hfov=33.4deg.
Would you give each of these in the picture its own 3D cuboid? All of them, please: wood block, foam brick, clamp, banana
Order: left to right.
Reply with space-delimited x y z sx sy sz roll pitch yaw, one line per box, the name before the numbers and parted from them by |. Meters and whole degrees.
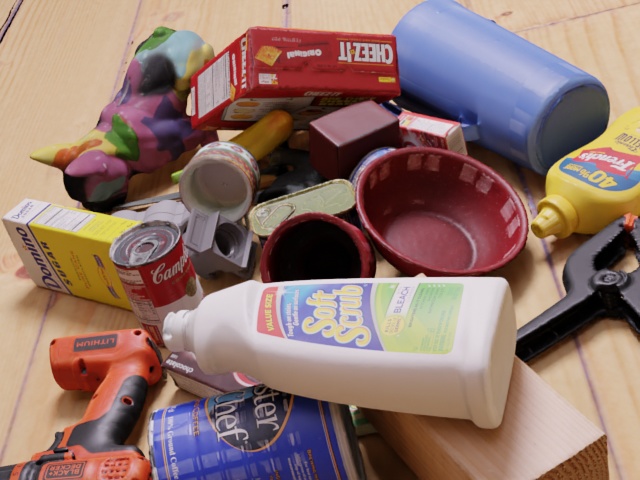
banana | -0.079 -0.099 1.144 0.198 0.037 0.069 -26 8 45
foam brick | 0.033 -0.096 1.053 0.078 0.053 0.051 -26 46 -27
wood block | 0.103 0.126 0.765 0.090 0.090 0.206 -29 41 -16
clamp | 0.231 0.048 0.883 0.165 0.036 0.209 -3 34 22

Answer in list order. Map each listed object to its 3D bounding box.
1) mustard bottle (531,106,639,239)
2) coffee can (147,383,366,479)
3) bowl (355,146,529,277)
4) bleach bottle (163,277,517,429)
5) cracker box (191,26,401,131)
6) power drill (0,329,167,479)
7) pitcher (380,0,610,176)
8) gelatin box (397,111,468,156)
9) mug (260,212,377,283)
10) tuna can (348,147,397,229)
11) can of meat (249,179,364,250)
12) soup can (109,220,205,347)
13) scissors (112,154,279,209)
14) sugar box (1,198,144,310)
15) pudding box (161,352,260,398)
mustard bottle | 0.269 -0.056 0.996 0.191 0.058 0.096 -33 42 -22
coffee can | -0.044 0.158 0.789 0.140 0.103 0.103 -15 34 3
bowl | 0.106 -0.012 0.977 0.162 0.055 0.162 6 46 -7
bleach bottle | 0.004 0.073 0.742 0.251 0.068 0.102 -1 42 22
cracker box | -0.033 -0.168 1.145 0.164 0.072 0.214 -2 -4 -22
power drill | -0.214 0.161 0.901 0.184 0.057 0.187 -6 38 10
pitcher | 0.175 -0.153 1.120 0.144 0.149 0.243 14 17 -39
gelatin box | 0.113 -0.081 1.070 0.073 0.089 0.030 20 51 42
mug | 0.011 0.032 0.923 0.093 0.117 0.081 -43 -8 10
tuna can | 0.068 -0.046 1.044 0.086 0.086 0.034 -33 39 -23
can of meat | -0.007 0.001 1.011 0.102 0.084 0.057 -18 34 -2
soup can | -0.148 0.042 0.998 0.068 0.102 0.068 -12 34 8
scissors | -0.132 -0.065 1.220 0.202 0.016 0.096 -1 36 22
sugar box | -0.238 0.016 1.083 0.176 0.093 0.048 8 41 33
pudding box | -0.068 0.101 0.927 0.114 0.039 0.090 13 52 39
